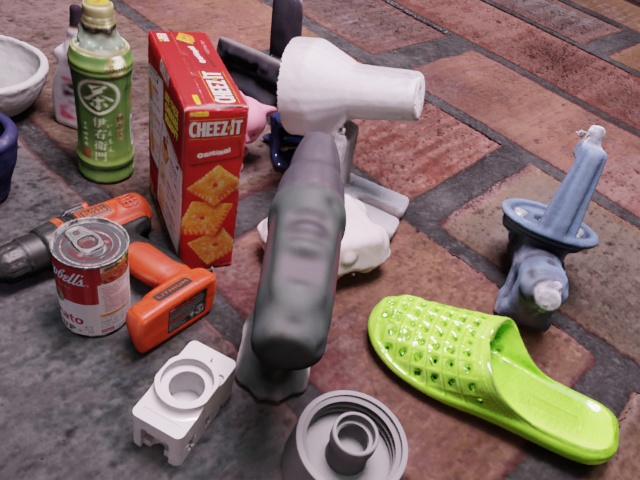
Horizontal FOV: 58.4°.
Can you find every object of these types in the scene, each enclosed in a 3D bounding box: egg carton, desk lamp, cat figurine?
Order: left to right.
[{"bbox_3d":[-0.129,-0.162,0.789,0.128,0.118,0.067,13,41,-3],"label":"cat figurine"},{"bbox_3d":[0.006,0.002,0.686,0.151,0.069,0.107,-13,48,-28],"label":"egg carton"},{"bbox_3d":[0.040,-0.138,0.741,0.203,0.213,0.118,22,42,8],"label":"desk lamp"}]

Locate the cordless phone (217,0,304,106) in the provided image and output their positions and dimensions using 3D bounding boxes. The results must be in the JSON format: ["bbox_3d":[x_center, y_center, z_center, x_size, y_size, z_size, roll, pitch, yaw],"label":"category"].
[{"bbox_3d":[-0.092,-0.326,0.930,0.147,0.185,0.094,24,42,10],"label":"cordless phone"}]

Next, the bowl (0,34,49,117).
[{"bbox_3d":[-0.454,-0.210,0.775,0.167,0.075,0.167,9,42,-8],"label":"bowl"}]

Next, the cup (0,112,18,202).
[{"bbox_3d":[-0.390,-0.096,0.653,0.092,0.095,0.117,-7,46,-24],"label":"cup"}]

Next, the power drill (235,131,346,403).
[{"bbox_3d":[-0.026,0.040,0.529,0.075,0.208,0.229,10,41,-6],"label":"power drill"}]

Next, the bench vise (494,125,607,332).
[{"bbox_3d":[0.288,-0.010,0.672,0.121,0.220,0.207,8,42,-8],"label":"bench vise"}]

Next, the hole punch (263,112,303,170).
[{"bbox_3d":[-0.023,-0.161,0.841,0.109,0.091,0.101,2,43,-15],"label":"hole punch"}]

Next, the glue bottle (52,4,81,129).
[{"bbox_3d":[-0.319,-0.227,0.761,0.078,0.173,0.037,14,41,-1],"label":"glue bottle"}]
